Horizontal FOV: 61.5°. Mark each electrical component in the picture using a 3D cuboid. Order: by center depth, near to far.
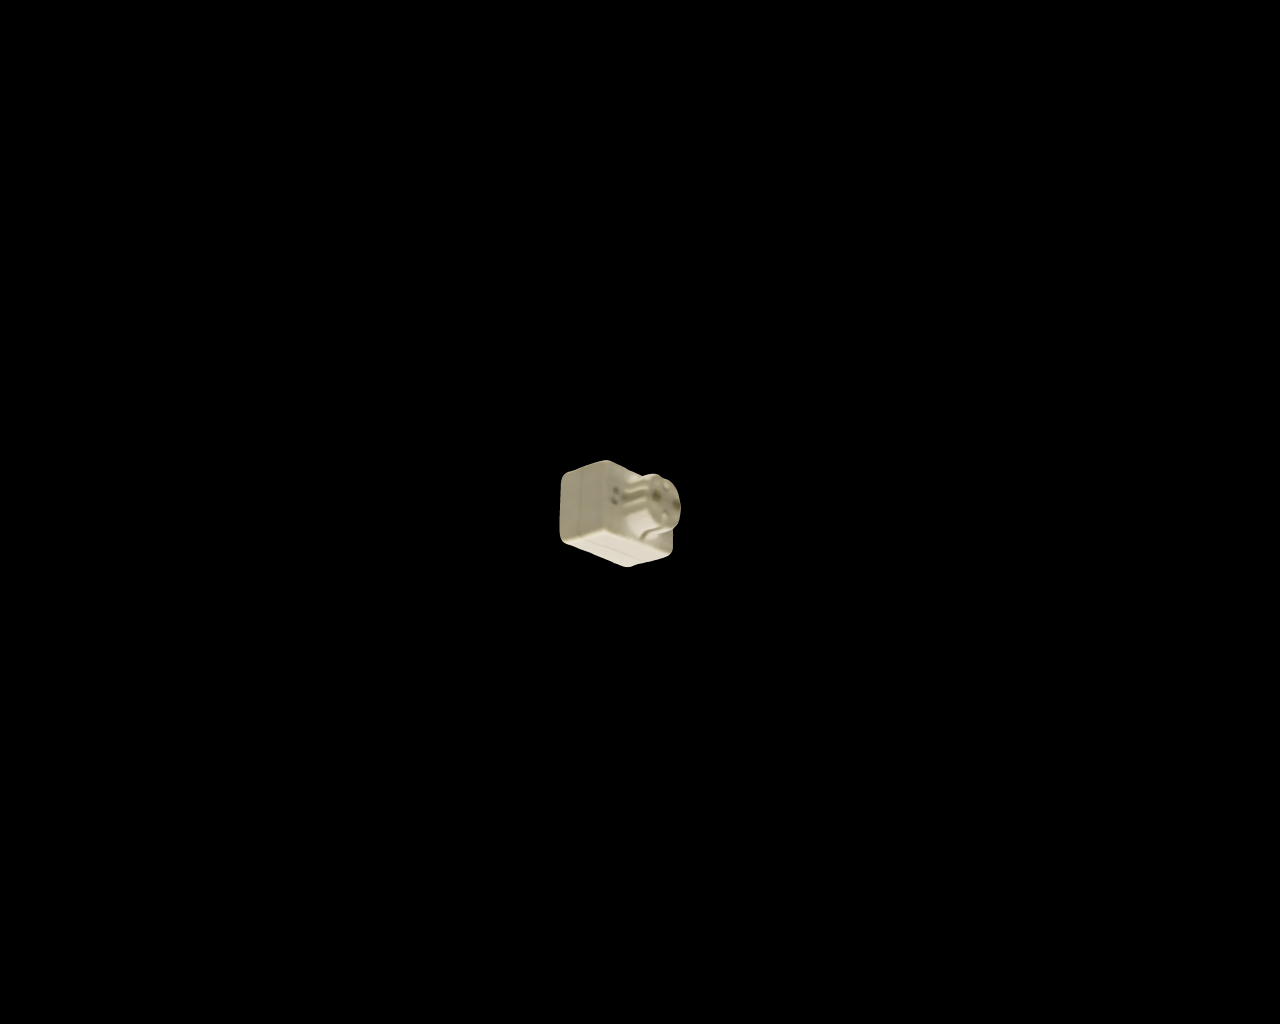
[{"bbox_3d":[0.001,-0.003,0.650,0.076,0.047,0.065,-17,-27,37],"label":"electrical component"}]
